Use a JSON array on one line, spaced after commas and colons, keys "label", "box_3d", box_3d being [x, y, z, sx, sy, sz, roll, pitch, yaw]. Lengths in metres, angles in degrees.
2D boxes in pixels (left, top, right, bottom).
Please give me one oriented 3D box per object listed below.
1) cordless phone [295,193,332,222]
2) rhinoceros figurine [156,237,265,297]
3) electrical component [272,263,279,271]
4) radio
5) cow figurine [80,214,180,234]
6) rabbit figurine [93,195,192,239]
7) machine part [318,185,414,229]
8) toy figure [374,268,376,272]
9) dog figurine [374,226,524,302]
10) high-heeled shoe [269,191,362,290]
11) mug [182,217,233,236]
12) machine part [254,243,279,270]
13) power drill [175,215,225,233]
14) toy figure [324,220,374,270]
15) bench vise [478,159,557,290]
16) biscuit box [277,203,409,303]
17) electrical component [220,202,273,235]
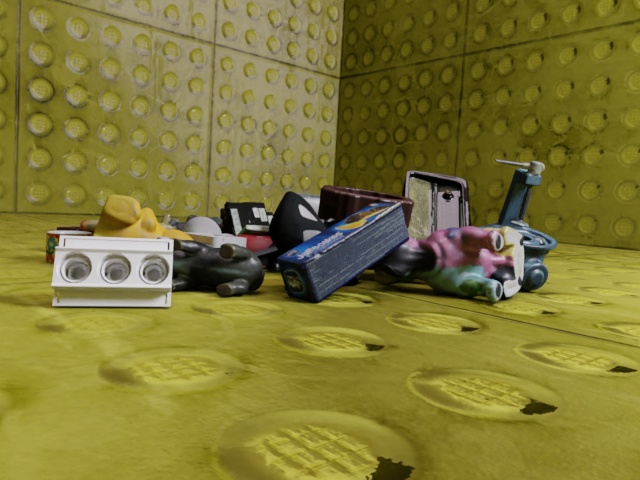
[{"label": "cordless phone", "box_3d": [-0.003, -0.004, 1.054, 0.146, 0.088, 0.184, 6, 41, -17]}, {"label": "rhinoceros figurine", "box_3d": [-0.171, 0.031, 0.747, 0.191, 0.073, 0.112, 5, 6, 19]}, {"label": "electrical component", "box_3d": [-0.033, 0.049, 0.960, 0.094, 0.021, 0.063, 0, 5, -36]}, {"label": "radio", "box_3d": [0.223, -0.032, 1.046, 0.131, 0.073, 0.230, 7, 49, 4]}, {"label": "cow figurine", "box_3d": [-0.375, -0.011, 1.107, 0.127, 0.085, 0.195, -2, -1, 21]}, {"label": "rabbit figurine", "box_3d": [-0.296, 0.008, 0.920, 0.173, 0.122, 0.162, 17, -9, -14]}, {"label": "machine part", "box_3d": [0.080, -0.058, 0.955, 0.179, 0.056, 0.179, 8, 11, -1]}, {"label": "toy figure", "box_3d": [0.170, 0.035, 0.922, 0.155, 0.064, 0.058, -3, 29, 4]}, {"label": "dog figurine", "box_3d": [0.191, 0.030, 0.849, 0.219, 0.108, 0.191, 3, 4, 36]}, {"label": "high-heeled shoe", "box_3d": [0.004, -0.002, 0.839, 0.086, 0.145, 0.248, 7, 7, 29]}, {"label": "mug", "box_3d": [-0.229, 0.005, 1.115, 0.109, 0.080, 0.107, 9, 13, -20]}, {"label": "machine part", "box_3d": [-0.101, 0.028, 0.942, 0.139, 0.039, 0.084, -10, -21, -50]}, {"label": "power drill", "box_3d": [-0.310, -0.023, 1.381, 0.232, 0.086, 0.207, 4, 0, -15]}, {"label": "toy figure", "box_3d": [0.051, 0.010, 0.971, 0.180, 0.089, 0.082, -1, 38, -18]}, {"label": "bench vise", "box_3d": [0.342, -0.026, 0.958, 0.129, 0.240, 0.224, 7, 19, -3]}, {"label": "biscuit box", "box_3d": [0.037, 0.012, 0.750, 0.203, 0.062, 0.059, -30, 23, -35]}, {"label": "electrical component", "box_3d": [-0.170, -0.032, 1.315, 0.134, 0.115, 0.058, 1, -25, -34]}]
